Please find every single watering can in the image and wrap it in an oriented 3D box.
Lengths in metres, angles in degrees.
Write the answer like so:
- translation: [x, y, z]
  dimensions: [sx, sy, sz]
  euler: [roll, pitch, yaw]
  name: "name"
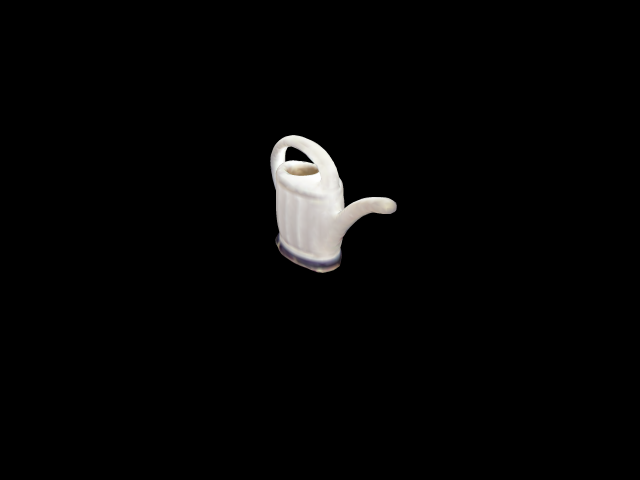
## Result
- translation: [0.003, -0.043, 0.850]
  dimensions: [0.105, 0.220, 0.353]
  euler: [-16, 33, -26]
  name: "watering can"
